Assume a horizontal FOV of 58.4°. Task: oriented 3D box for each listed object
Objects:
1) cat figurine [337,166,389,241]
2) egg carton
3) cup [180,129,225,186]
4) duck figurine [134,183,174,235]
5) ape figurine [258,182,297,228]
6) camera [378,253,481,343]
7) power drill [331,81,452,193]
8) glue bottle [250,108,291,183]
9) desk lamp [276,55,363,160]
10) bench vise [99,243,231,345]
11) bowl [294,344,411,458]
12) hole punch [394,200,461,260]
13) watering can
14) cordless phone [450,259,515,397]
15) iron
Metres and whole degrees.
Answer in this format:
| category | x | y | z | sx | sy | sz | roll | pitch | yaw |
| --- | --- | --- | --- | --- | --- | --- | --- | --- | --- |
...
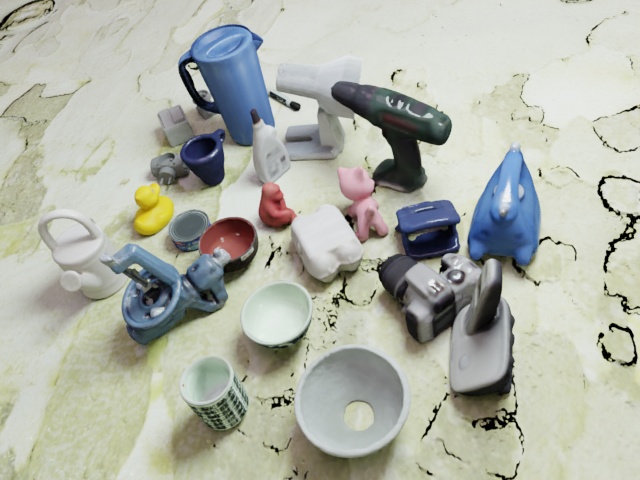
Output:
| category | x | y | z | sx | sy | sz | roll | pitch | yaw |
| --- | --- | --- | --- | --- | --- | --- | --- | --- | --- |
| cat figurine | 0.076 | -0.080 | 1.058 | 0.067 | 0.118 | 0.127 | -19 | 49 | -2 |
| egg carton | 0.010 | 0.004 | 1.037 | 0.107 | 0.069 | 0.150 | -25 | 50 | -7 |
| cup | -0.233 | -0.173 | 1.227 | 0.091 | 0.095 | 0.118 | 20 | 58 | 27 |
| duck figurine | -0.353 | -0.070 | 1.176 | 0.077 | 0.086 | 0.105 | 10 | 54 | 21 |
| ape figurine | -0.088 | -0.073 | 1.110 | 0.076 | 0.092 | 0.077 | -8 | 50 | 7 |
| camera | 0.170 | 0.067 | 0.924 | 0.143 | 0.101 | 0.136 | -36 | 52 | -16 |
| power drill | 0.135 | -0.193 | 1.078 | 0.228 | 0.209 | 0.076 | 17 | 57 | 26 |
| glue bottle | -0.111 | -0.196 | 1.164 | 0.037 | 0.173 | 0.078 | 33 | 65 | 33 |
| desk lamp | 0.001 | -0.273 | 1.173 | 0.203 | 0.214 | 0.118 | -2 | 51 | 13 |
| bench vise | -0.262 | 0.057 | 0.959 | 0.121 | 0.220 | 0.208 | 29 | 63 | 32 |
| bowl | 0.050 | 0.241 | 0.826 | 0.167 | 0.075 | 0.167 | -7 | 50 | 8 |
| hole punch | 0.187 | -0.032 | 1.009 | 0.108 | 0.091 | 0.101 | -12 | 49 | 4 |
| watering can | -0.435 | 0.021 | 1.049 | 0.101 | 0.194 | 0.172 | -30 | 50 | -12 |
| cordless phone | 0.229 | 0.125 | 0.805 | 0.094 | 0.185 | 0.147 | 0 | 51 | 14 |
| iron | 0.325 | -0.086 | 0.986 | 0.118 | 0.142 | 0.258 | 7 | 53 | 19 |
